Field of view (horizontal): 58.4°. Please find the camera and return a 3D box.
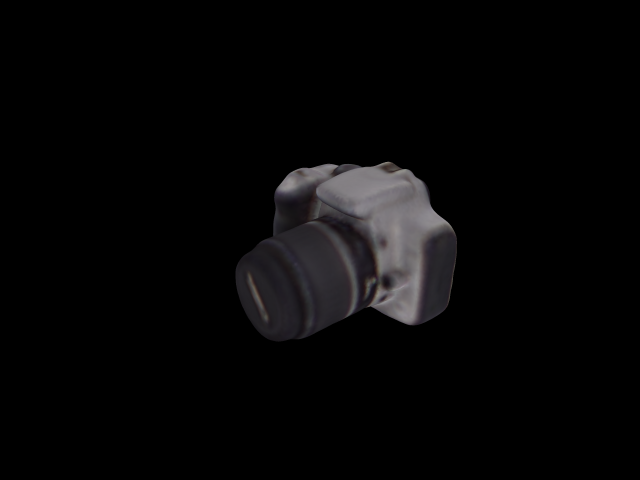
[{"bbox_3d":[0.004,0.001,0.400,0.137,0.101,0.142,-22,36,-33],"label":"camera"}]
